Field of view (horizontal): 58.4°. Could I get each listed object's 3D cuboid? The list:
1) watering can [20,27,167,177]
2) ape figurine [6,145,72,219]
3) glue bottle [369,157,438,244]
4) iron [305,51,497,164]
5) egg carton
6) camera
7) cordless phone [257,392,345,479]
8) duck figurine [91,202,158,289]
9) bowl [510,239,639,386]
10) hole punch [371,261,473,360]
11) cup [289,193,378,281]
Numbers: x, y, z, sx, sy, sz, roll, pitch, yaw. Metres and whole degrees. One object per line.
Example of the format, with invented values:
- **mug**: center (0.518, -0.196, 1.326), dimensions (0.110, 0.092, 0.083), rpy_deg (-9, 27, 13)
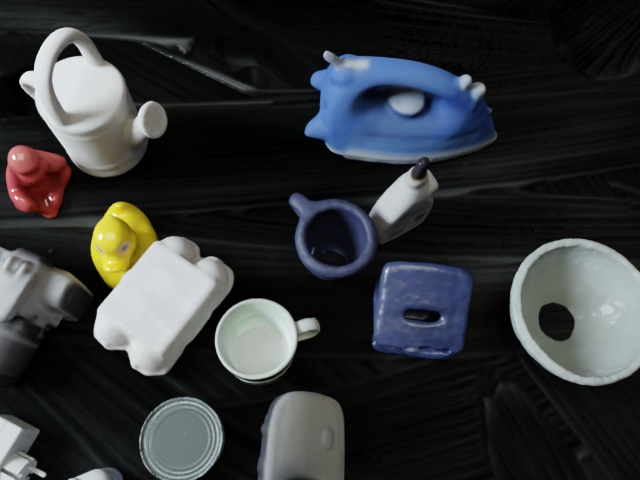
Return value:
- **watering can**: center (-0.259, -0.158, 0.651), dimensions (0.173, 0.194, 0.101), rpy_deg (0, 70, -4)
- **ape figurine**: center (-0.336, -0.077, 0.671), dimensions (0.078, 0.092, 0.076), rpy_deg (-37, 77, -15)
- **glue bottle**: center (0.100, -0.050, 0.649), dimensions (0.078, 0.173, 0.037), rpy_deg (-27, 74, -12)
- **iron**: center (0.114, -0.175, 0.712), dimensions (0.258, 0.141, 0.118), rpy_deg (5, 70, -2)
- **egg carton**: center (-0.174, 0.070, 0.642), dimensions (0.107, 0.069, 0.150), rpy_deg (32, 71, 8)
- **camera**: center (-0.344, 0.077, 0.610), dimensions (0.143, 0.101, 0.137), rpy_deg (21, 70, 4)
- **cordless phone**: center (-0.016, 0.216, 0.539), dimensions (0.094, 0.185, 0.147), rpy_deg (1, 70, -3)
- **duck figurine**: center (-0.230, -0.001, 0.654), dimensions (0.077, 0.086, 0.104), rpy_deg (-5, 71, -5)
- **bowl**: center (0.292, 0.087, 0.666), dimensions (0.167, 0.075, 0.167), rpy_deg (1, 70, -4)
- **hole punch**: center (0.115, 0.082, 0.647), dimensions (0.108, 0.091, 0.101), rpy_deg (6, 70, -2)
- **cup**: center (0.006, 0.002, 0.665), dimensions (0.117, 0.095, 0.092), rpy_deg (44, 73, 11)
